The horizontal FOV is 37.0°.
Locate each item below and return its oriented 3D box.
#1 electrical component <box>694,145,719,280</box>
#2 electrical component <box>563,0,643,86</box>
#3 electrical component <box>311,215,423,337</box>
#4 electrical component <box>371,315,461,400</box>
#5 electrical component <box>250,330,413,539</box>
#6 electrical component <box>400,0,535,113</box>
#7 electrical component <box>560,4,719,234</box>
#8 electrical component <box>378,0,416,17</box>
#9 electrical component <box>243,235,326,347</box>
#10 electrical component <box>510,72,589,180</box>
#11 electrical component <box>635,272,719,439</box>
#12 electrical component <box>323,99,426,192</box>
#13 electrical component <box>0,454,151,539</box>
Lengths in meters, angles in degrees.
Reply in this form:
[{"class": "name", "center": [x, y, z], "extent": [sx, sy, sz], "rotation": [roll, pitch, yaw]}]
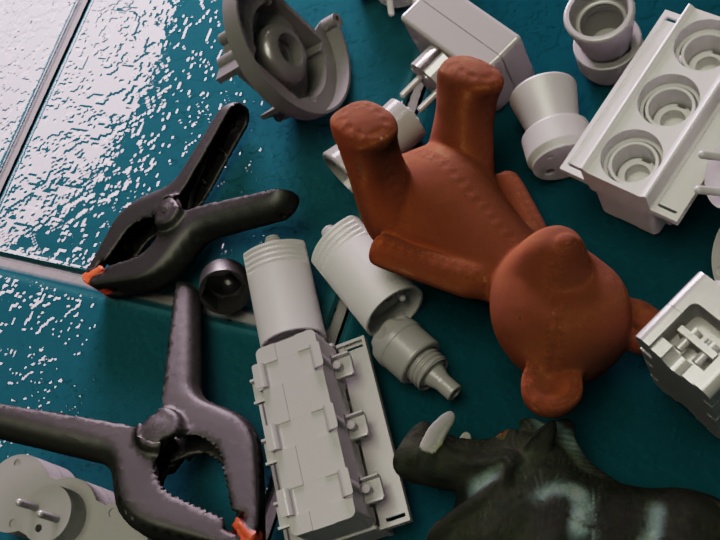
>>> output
[{"class": "electrical component", "center": [0.215, -0.050, 0.588], "extent": [0.074, 0.052, 0.138], "rotation": [4, 95, -20]}, {"class": "electrical component", "center": [0.158, -0.150, 0.693], "extent": [0.045, 0.055, 0.045], "rotation": [-9, 65, 19]}, {"class": "electrical component", "center": [0.000, 0.000, 0.698], "extent": [0.043, 0.043, 0.081], "rotation": [-40, 59, 1]}, {"class": "electrical component", "center": [0.037, 0.057, 0.663], "extent": [0.035, 0.035, 0.061], "rotation": [-48, 62, -3]}, {"class": "electrical component", "center": [-0.024, 0.103, 0.651], "extent": [0.079, 0.063, 0.121], "rotation": [-21, 61, 12]}, {"class": "electrical component", "center": [0.060, -0.140, 0.733], "extent": [0.075, 0.047, 0.083], "rotation": [-45, 59, -1]}, {"class": "electrical component", "center": [0.189, -0.088, 0.648], "extent": [0.079, 0.063, 0.121], "rotation": [30, 81, 30]}, {"class": "electrical component", "center": [0.027, -0.219, 0.784], "extent": [0.077, 0.044, 0.079], "rotation": [-14, 63, 16]}, {"class": "electrical component", "center": [-0.051, 0.013, 0.714], "extent": [0.043, 0.043, 0.081], "rotation": [-21, 61, 13]}, {"class": "electrical component", "center": [0.123, -0.091, 0.688], "extent": [0.045, 0.045, 0.055], "rotation": [-18, 62, 14]}, {"class": "electrical component", "center": [0.190, 0.044, 0.573], "extent": [0.056, 0.089, 0.050], "rotation": [-45, 59, -1]}, {"class": "electrical component", "center": [0.012, -0.085, 0.733], "extent": [0.065, 0.044, 0.044], "rotation": [-44, 59, -6]}, {"class": "electrical component", "center": [-0.190, 0.159, 0.688], "extent": [0.138, 0.073, 0.052], "rotation": [18, 75, 28]}]
